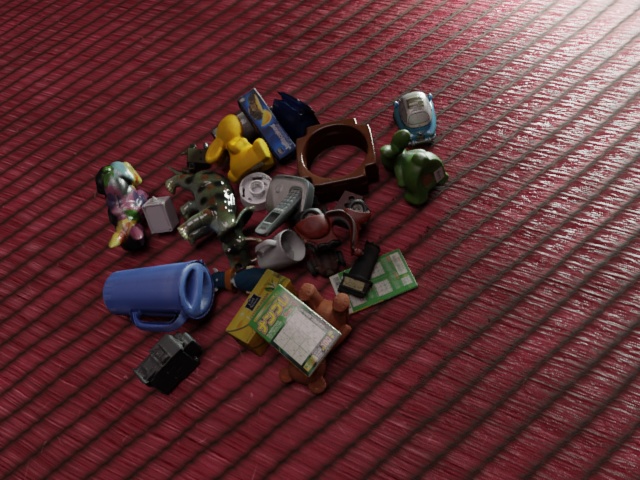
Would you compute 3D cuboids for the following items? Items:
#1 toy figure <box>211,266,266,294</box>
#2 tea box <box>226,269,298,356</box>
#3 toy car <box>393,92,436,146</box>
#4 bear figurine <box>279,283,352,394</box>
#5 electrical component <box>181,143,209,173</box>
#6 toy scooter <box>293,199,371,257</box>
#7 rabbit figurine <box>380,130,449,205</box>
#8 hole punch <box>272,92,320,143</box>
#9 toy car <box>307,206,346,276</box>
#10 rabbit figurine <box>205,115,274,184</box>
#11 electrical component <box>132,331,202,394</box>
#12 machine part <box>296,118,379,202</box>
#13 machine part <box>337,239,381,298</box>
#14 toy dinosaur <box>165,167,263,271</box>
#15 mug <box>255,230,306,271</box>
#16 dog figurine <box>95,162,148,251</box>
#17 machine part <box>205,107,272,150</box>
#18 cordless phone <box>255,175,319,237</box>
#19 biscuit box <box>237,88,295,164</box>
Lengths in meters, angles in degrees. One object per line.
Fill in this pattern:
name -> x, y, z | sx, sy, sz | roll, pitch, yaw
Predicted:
toy figure -> -0.193, 0.097, 1.281 | 0.155, 0.057, 0.064 | -2, 55, 18
tea box -> -0.125, 0.163, 1.204 | 0.068, 0.098, 0.169 | 25, 71, 24
toy car -> 0.246, -0.328, 1.398 | 0.109, 0.102, 0.162 | -10, 57, 8
bear figurine -> -0.014, 0.211, 1.136 | 0.120, 0.131, 0.196 | 17, 60, 24
electrical component -> -0.351, -0.227, 1.514 | 0.078, 0.045, 0.102 | -2, 59, -21
toy scooter -> 0.036, -0.015, 1.231 | 0.184, 0.075, 0.135 | -13, 69, -3
rabbit figurine -> 0.202, -0.185, 1.312 | 0.121, 0.159, 0.170 | -48, 46, -4
hole punch -> -0.075, -0.330, 1.470 | 0.142, 0.115, 0.092 | 38, 82, 29
toy car -> -0.003, -0.004, 1.299 | 0.089, 0.053, 0.202 | -19, 60, 5
rabbit figurine -> -0.222, -0.245, 1.432 | 0.162, 0.122, 0.173 | -28, 87, 11
electrical component -> -0.328, 0.266, 1.181 | 0.058, 0.114, 0.134 | 38, 76, 26
machine part -> 0.045, -0.205, 1.383 | 0.201, 0.087, 0.201 | -11, 60, 7
machine part -> 0.097, 0.066, 1.228 | 0.084, 0.039, 0.139 | 11, 63, 30
toy dinosaur -> -0.276, -0.099, 1.372 | 0.192, 0.131, 0.405 | -23, 57, -4
mug -> -0.106, 0.032, 1.264 | 0.107, 0.109, 0.081 | -32, 62, 38
dog figurine -> -0.509, -0.076, 1.389 | 0.108, 0.191, 0.219 | -16, 43, -4
machine part -> -0.216, -0.315, 1.511 | 0.243, 0.079, 0.079 | -35, 59, -8
cordless phone -> -0.106, -0.072, 1.303 | 0.147, 0.088, 0.184 | 14, 51, 45
biscuit box -> -0.142, -0.304, 1.445 | 0.059, 0.063, 0.202 | -36, 89, -6
